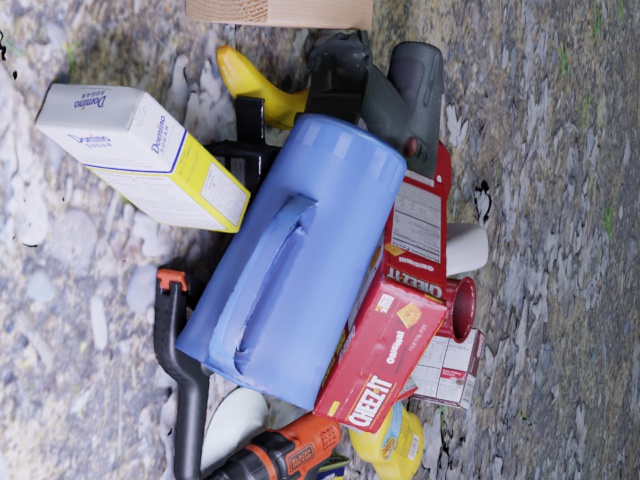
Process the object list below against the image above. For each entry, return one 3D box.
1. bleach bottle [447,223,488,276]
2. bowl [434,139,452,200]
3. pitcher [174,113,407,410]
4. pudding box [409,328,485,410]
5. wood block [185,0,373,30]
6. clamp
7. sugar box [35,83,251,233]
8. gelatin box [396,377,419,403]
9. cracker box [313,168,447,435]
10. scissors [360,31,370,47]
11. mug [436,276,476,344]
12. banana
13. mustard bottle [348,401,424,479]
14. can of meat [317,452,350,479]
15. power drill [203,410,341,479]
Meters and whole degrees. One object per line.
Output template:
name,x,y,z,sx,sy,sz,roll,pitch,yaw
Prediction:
bleach bottle,0.135,0.021,1.363,0.250,0.103,0.068,-13,100,-64
bowl,0.131,-0.080,1.400,0.161,0.055,0.162,-24,118,-59
pitcher,-0.021,0.015,0.927,0.144,0.149,0.243,27,85,-29
pudding box,0.175,0.175,1.504,0.039,0.090,0.113,38,64,-56
wood block,-0.033,-0.249,1.017,0.205,0.090,0.091,-17,111,-60
clamp,-0.115,0.120,1.008,0.164,0.036,0.210,-57,141,-37
sugar box,-0.137,-0.064,0.862,0.176,0.093,0.048,50,53,-55
gelatin box,0.076,0.163,1.332,0.089,0.030,0.073,58,26,13
cracker box,0.062,0.052,1.016,0.213,0.072,0.164,-80,-168,-57
scissors,0.078,-0.181,1.299,0.096,0.016,0.202,-11,106,-43
mug,0.155,0.095,1.457,0.117,0.082,0.093,-33,125,-55
banana,-0.047,-0.147,1.076,0.197,0.037,0.069,0,78,-63
mustard bottle,0.079,0.243,1.375,0.191,0.058,0.096,53,49,-53
can of meat,-0.014,0.288,1.215,0.102,0.058,0.084,8,92,-61
power drill,-0.042,0.288,1.099,0.184,0.057,0.187,-25,116,-36
